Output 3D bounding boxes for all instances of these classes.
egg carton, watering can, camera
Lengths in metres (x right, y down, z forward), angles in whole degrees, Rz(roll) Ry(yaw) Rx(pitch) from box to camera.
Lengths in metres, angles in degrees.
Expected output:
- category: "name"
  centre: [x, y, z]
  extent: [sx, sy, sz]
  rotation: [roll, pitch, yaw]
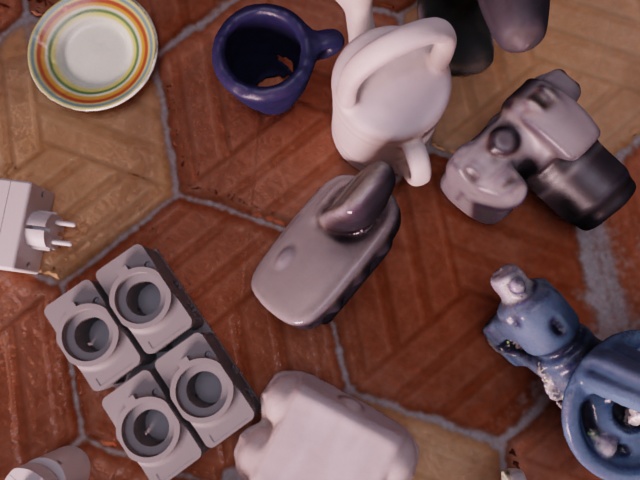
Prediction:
- category: "egg carton"
  centre: [0.007, 0.186, 0.500]
  extent: [0.150, 0.069, 0.107]
  rotation: [26, 83, 5]
- category: "watering can"
  centre: [0.054, -0.133, 0.483]
  extent: [0.101, 0.194, 0.173]
  rotation: [-41, 83, -5]
- category: "camera"
  centre: [0.206, -0.066, 0.518]
  extent: [0.143, 0.101, 0.137]
  rotation: [-44, 83, -5]

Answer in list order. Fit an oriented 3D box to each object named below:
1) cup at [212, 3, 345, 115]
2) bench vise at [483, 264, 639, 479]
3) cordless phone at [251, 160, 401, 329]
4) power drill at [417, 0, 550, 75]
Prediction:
- category: "cup"
  centre: [-0.035, -0.161, 0.539]
  extent: [0.117, 0.095, 0.092]
  rotation: [-14, 82, -1]
- category: "bench vise"
  centre: [0.212, 0.110, 0.432]
  extent: [0.207, 0.220, 0.121]
  rotation: [29, 83, 5]
- category: "cordless phone"
  centre: [0.004, 0.002, 0.469]
  extent: [0.094, 0.185, 0.148]
  rotation: [35, 84, 6]
- category: "power drill"
  centre: [0.136, -0.228, 0.489]
  extent: [0.075, 0.208, 0.230]
  rotation: [-3, 82, 1]
